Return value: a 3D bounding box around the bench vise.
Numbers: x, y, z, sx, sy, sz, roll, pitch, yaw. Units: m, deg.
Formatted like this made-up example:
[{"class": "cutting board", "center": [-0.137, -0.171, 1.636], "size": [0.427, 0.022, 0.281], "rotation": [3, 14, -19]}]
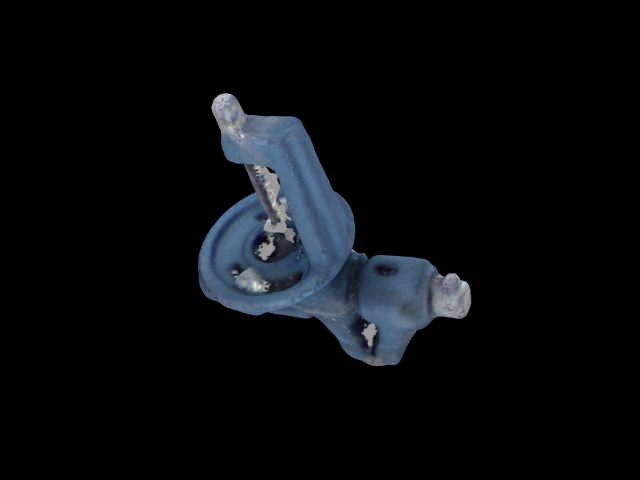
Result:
[{"class": "bench vise", "center": [0.004, -0.008, 0.407], "size": [0.207, 0.220, 0.121], "rotation": [1, 53, 1]}]
